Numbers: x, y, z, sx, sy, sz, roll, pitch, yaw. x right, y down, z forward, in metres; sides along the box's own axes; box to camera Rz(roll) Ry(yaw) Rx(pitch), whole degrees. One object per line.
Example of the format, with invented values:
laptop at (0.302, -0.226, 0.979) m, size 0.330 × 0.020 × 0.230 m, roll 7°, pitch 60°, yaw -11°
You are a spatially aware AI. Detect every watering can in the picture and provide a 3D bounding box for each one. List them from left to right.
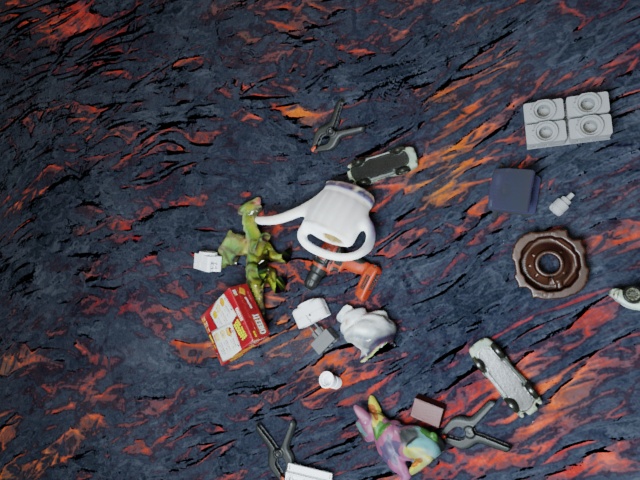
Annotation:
watering can at (0.004, -0.071, 1.417) m, size 0.349 × 0.102 × 0.228 m, roll 22°, pitch 69°, yaw 23°

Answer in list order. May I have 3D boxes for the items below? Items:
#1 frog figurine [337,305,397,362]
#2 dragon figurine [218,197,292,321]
frog figurine at (0.121, 0.226, 1.366) m, size 0.138 × 0.120 × 0.162 m, roll -26°, pitch 63°, yaw -16°
dragon figurine at (-0.219, 0.073, 1.547) m, size 0.244 × 0.122 × 0.410 m, roll 14°, pitch 92°, yaw 41°
